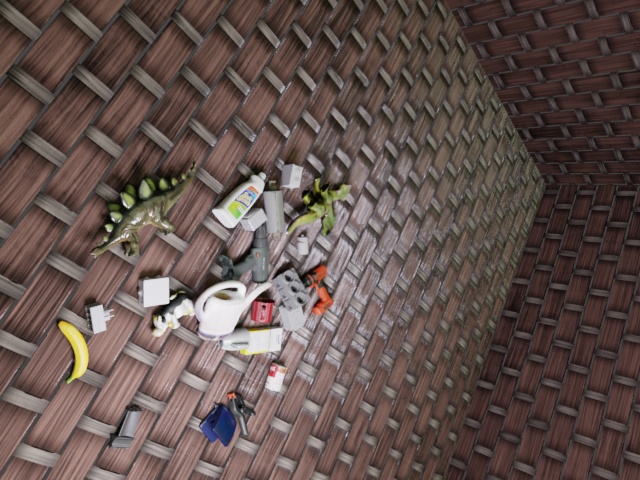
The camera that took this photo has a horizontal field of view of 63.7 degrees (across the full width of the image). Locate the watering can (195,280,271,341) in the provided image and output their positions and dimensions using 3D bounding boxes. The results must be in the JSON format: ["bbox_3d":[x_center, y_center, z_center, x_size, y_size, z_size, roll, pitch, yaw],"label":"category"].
[{"bbox_3d":[-0.321,0.248,1.872,0.105,0.222,0.348,30,16,33],"label":"watering can"}]

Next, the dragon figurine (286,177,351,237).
[{"bbox_3d":[0.007,-0.111,2.200,0.122,0.417,0.238,13,-33,40],"label":"dragon figurine"}]
